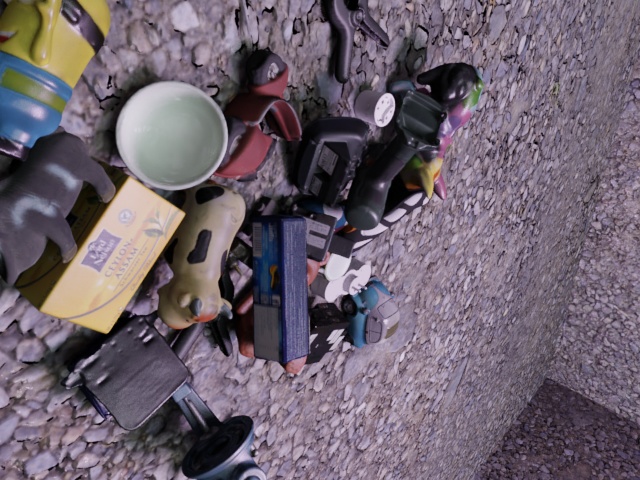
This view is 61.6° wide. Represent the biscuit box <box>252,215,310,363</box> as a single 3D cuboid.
[{"bbox_3d":[-0.056,0.065,0.760,0.063,0.059,0.202,-3,93,-55],"label":"biscuit box"}]

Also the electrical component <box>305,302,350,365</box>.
[{"bbox_3d":[-0.012,0.174,0.990,0.134,0.058,0.115,6,128,-53],"label":"electrical component"}]

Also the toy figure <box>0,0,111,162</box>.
[{"bbox_3d":[-0.257,-0.159,0.487,0.089,0.082,0.180,25,83,-74],"label":"toy figure"}]

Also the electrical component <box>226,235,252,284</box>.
[{"bbox_3d":[-0.110,0.031,0.787,0.045,0.078,0.102,-54,143,-7],"label":"electrical component"}]

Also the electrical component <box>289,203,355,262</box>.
[{"bbox_3d":[-0.002,-0.003,0.833,0.048,0.119,0.075,149,-37,-80],"label":"electrical component"}]

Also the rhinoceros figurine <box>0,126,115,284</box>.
[{"bbox_3d":[-0.294,-0.025,0.527,0.190,0.073,0.112,-54,145,-14],"label":"rhinoceros figurine"}]

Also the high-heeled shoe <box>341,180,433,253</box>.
[{"bbox_3d":[0.139,-0.043,1.061,0.248,0.086,0.145,0,113,-46],"label":"high-heeled shoe"}]

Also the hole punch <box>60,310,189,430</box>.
[{"bbox_3d":[-0.253,0.167,0.698,0.142,0.092,0.115,-41,107,-32],"label":"hole punch"}]

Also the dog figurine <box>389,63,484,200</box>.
[{"bbox_3d":[0.211,-0.182,0.959,0.108,0.192,0.219,-6,85,-58],"label":"dog figurine"}]

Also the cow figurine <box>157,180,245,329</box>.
[{"bbox_3d":[-0.152,0.022,0.689,0.085,0.127,0.194,21,92,-51],"label":"cow figurine"}]

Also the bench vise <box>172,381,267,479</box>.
[{"bbox_3d":[-0.168,0.295,0.824,0.129,0.224,0.240,-33,103,-13],"label":"bench vise"}]

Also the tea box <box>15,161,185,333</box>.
[{"bbox_3d":[-0.246,0.009,0.612,0.169,0.068,0.098,-59,145,-6],"label":"tea box"}]

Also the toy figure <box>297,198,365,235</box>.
[{"bbox_3d":[0.032,-0.039,0.913,0.154,0.058,0.064,0,100,-31],"label":"toy figure"}]

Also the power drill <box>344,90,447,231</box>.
[{"bbox_3d":[0.111,-0.137,0.859,0.207,0.086,0.232,-45,-163,48],"label":"power drill"}]

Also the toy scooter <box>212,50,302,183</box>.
[{"bbox_3d":[-0.081,-0.147,0.724,0.184,0.075,0.135,-61,146,-12],"label":"toy scooter"}]

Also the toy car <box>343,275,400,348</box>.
[{"bbox_3d":[0.113,0.165,1.133,0.109,0.103,0.161,-22,125,-42],"label":"toy car"}]

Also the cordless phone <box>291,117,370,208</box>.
[{"bbox_3d":[0.043,-0.154,0.850,0.184,0.089,0.146,-47,167,-37],"label":"cordless phone"}]

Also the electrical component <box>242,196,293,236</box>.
[{"bbox_3d":[-0.080,-0.037,0.834,0.094,0.021,0.063,-55,143,-12],"label":"electrical component"}]

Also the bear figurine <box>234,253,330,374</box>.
[{"bbox_3d":[-0.052,0.091,0.859,0.120,0.132,0.195,30,93,-26],"label":"bear figurine"}]
